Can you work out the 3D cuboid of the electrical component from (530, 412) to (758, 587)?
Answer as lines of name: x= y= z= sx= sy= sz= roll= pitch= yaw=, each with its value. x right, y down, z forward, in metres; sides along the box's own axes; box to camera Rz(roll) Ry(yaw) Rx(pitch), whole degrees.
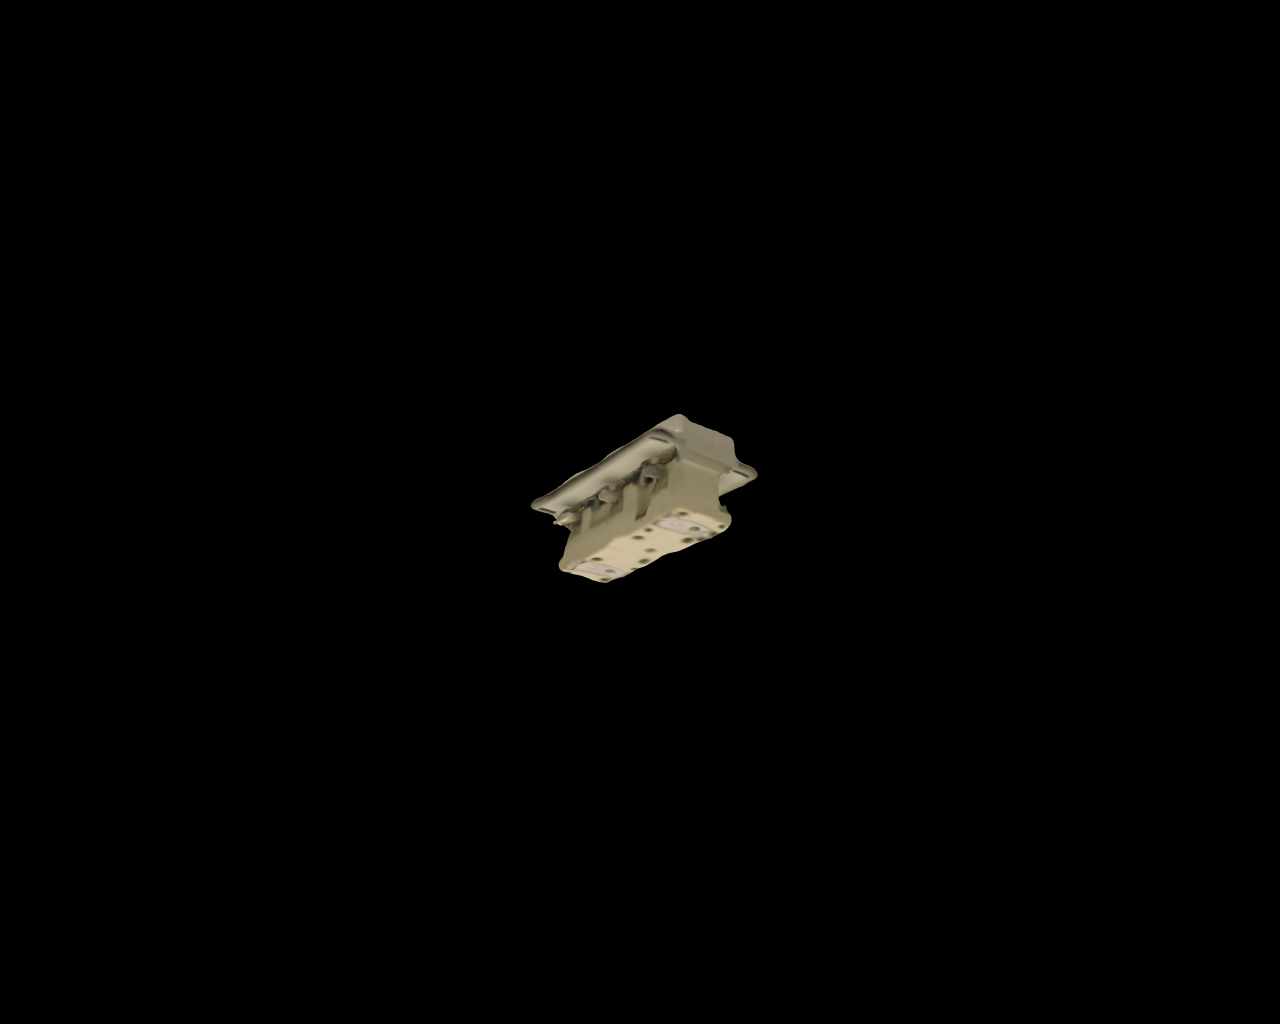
electrical component: x=0.001 y=-0.003 z=0.650 sx=0.079 sy=0.063 sz=0.121 roll=21 pitch=-33 yaw=-36
